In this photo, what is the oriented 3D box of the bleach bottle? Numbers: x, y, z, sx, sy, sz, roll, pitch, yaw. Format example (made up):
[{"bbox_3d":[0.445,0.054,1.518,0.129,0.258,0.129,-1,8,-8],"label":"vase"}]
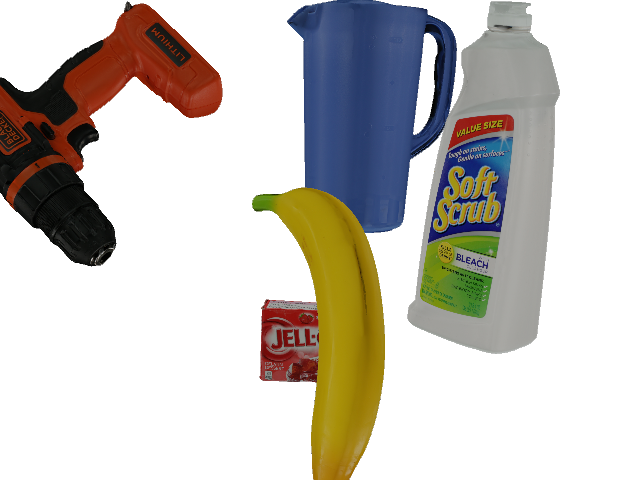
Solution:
[{"bbox_3d":[0.123,-0.049,0.791,0.067,0.251,0.103,-13,22,-42],"label":"bleach bottle"}]

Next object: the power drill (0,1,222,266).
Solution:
[{"bbox_3d":[-0.168,-0.088,0.815,0.187,0.184,0.057,-37,-15,-27],"label":"power drill"}]

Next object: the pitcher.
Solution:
[{"bbox_3d":[0.052,-0.135,1.150,0.149,0.243,0.144,7,11,26],"label":"pitcher"}]

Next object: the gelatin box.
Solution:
[{"bbox_3d":[-0.012,0.096,1.007,0.089,0.073,0.030,3,14,5],"label":"gelatin box"}]

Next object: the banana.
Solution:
[{"bbox_3d":[0.007,0.041,0.614,0.037,0.198,0.070,13,-40,-36],"label":"banana"}]
